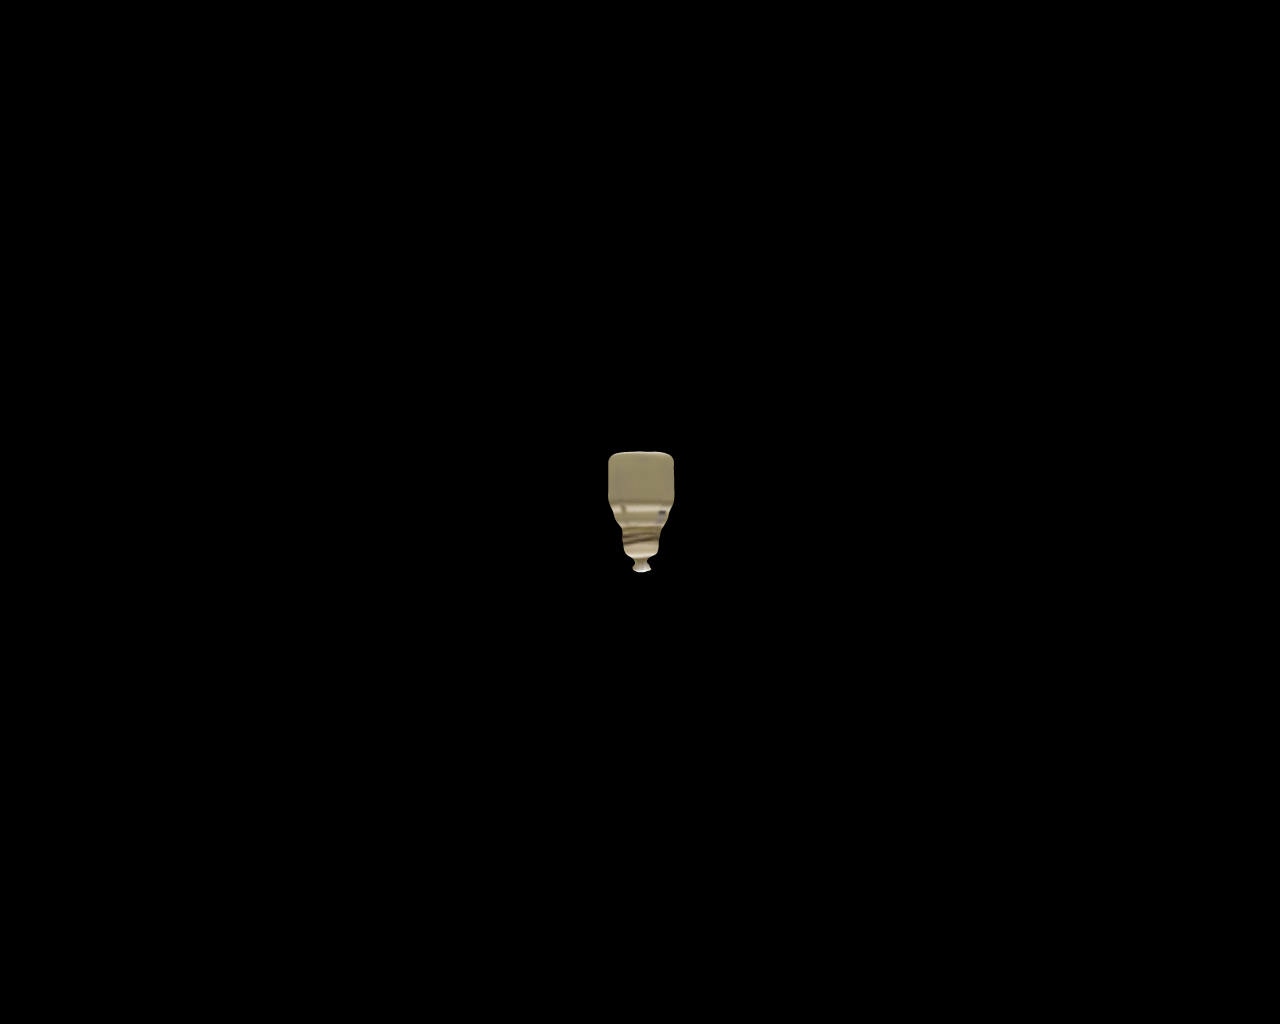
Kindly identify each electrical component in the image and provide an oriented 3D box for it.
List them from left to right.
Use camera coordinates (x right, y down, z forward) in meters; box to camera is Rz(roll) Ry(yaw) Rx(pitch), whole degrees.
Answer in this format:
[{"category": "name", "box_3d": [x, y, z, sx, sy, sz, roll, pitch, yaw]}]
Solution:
[{"category": "electrical component", "box_3d": [0.001, -0.003, 0.650, 0.040, 0.078, 0.040, 0, -2, 0]}]
